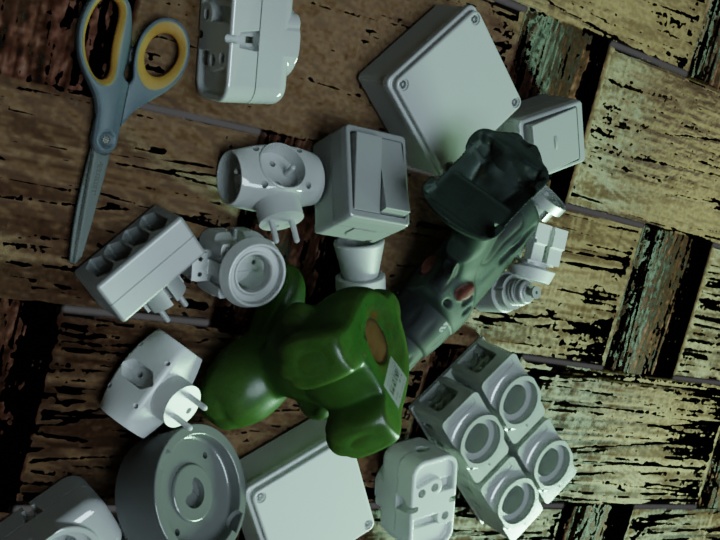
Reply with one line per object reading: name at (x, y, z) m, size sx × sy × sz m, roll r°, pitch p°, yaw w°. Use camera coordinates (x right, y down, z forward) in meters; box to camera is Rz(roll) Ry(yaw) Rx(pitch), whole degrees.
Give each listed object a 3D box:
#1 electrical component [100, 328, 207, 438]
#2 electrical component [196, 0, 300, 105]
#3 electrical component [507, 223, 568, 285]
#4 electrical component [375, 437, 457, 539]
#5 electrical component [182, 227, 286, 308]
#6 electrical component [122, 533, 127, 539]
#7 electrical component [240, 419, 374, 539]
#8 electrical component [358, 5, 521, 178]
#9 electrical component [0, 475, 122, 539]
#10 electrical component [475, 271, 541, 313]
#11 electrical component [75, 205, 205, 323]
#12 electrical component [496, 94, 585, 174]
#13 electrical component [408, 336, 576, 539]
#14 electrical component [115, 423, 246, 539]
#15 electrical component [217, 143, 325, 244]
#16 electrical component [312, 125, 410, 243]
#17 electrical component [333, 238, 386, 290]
electrical component at (-0.152, 0.097, 0.844) m, size 0.077 × 0.079 × 0.043 m, roll -54°, pitch 148°, yaw -9°
electrical component at (-0.085, -0.176, 0.821) m, size 0.059 × 0.054 × 0.095 m, roll -3°, pitch 106°, yaw -34°
electrical component at (0.171, -0.017, 1.057) m, size 0.066 × 0.048 × 0.055 m, roll 13°, pitch 89°, yaw -37°
electrical component at (0.053, 0.213, 1.036) m, size 0.054 × 0.059 × 0.095 m, roll -8°, pitch 109°, yaw -33°
electrical component at (-0.096, -0.002, 0.865) m, size 0.078 × 0.057 × 0.058 m, roll -4°, pitch 107°, yaw -34°
electrical component at (-0.176, 0.234, 0.891) m, size 0.062 × 0.043 × 0.043 m, roll 26°, pitch 89°, yaw -39°
electrical component at (-0.053, 0.204, 0.959) m, size 0.109 × 0.056 × 0.108 m, roll -28°, pitch 118°, yaw -26°
electrical component at (0.071, -0.156, 0.936) m, size 0.109 × 0.056 × 0.108 m, roll -44°, pitch 125°, yaw -16°
electrical component at (-0.237, 0.212, 0.831) m, size 0.095 × 0.059 × 0.053 m, roll -35°, pitch 121°, yaw -22°
electrical component at (0.140, 0.021, 1.030) m, size 0.040 × 0.078 × 0.040 m, roll 0°, pitch 90°, yaw -39°
electrical component at (-0.160, 0.008, 0.830) m, size 0.083 × 0.047 × 0.075 m, roll -43°, pitch 125°, yaw -18°
electrical component at (0.171, -0.126, 1.013) m, size 0.096 × 0.061 × 0.061 m, roll -22°, pitch 116°, yaw -28°
electrical component at (0.141, 0.174, 1.085) m, size 0.105 × 0.060 × 0.186 m, roll -42°, pitch 124°, yaw -17°
electrical component at (-0.150, 0.181, 0.868) m, size 0.108 × 0.060 × 0.108 m, roll 26°, pitch 58°, yaw -51°
electrical component at (-0.067, -0.058, 0.863) m, size 0.077 × 0.044 × 0.079 m, roll -2°, pitch 67°, yaw -35°
electrical component at (0.002, -0.078, 0.892) m, size 0.062 × 0.061 × 0.096 m, roll 8°, pitch 72°, yaw -33°
electrical component at (0.000, 0.000, 0.941) m, size 0.045 × 0.045 × 0.055 m, roll -14°, pitch 112°, yaw -31°
